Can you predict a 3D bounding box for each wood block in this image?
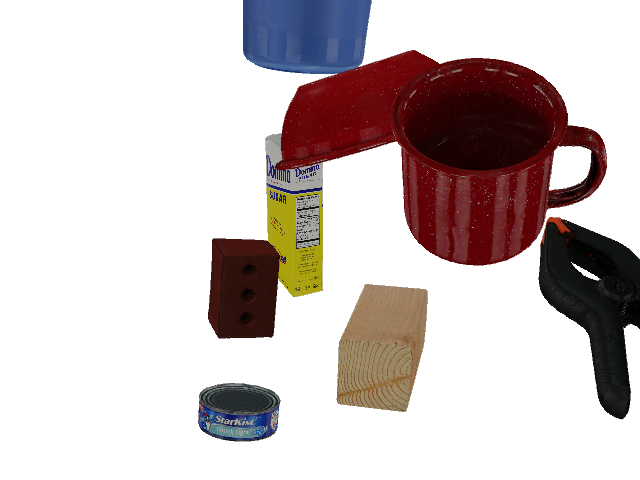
[{"bbox_3d":[0.084,0.135,1.398,0.091,0.090,0.206,5,18,10],"label":"wood block"}]

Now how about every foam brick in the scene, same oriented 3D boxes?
[{"bbox_3d":[-0.069,0.042,0.949,0.053,0.078,0.051,0,15,-16],"label":"foam brick"}]

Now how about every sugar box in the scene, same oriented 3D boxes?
[{"bbox_3d":[-0.032,-0.032,1.269,0.048,0.176,0.093,-12,26,-20],"label":"sugar box"}]

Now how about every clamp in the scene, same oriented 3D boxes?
[{"bbox_3d":[0.215,0.046,0.738,0.120,0.039,0.171,-3,45,-20],"label":"clamp"}]

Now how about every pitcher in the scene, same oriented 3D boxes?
[{"bbox_3d":[-0.001,-0.268,0.907,0.145,0.243,0.149,6,18,7],"label":"pitcher"}]

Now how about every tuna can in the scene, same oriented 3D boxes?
[{"bbox_3d":[-0.086,0.181,1.126,0.086,0.034,0.086,4,12,-1],"label":"tuna can"}]

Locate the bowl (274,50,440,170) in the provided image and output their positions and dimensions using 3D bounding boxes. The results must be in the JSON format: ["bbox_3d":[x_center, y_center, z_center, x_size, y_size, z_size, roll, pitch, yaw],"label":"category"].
[{"bbox_3d":[0.035,-0.102,0.797,0.162,0.055,0.162,-18,8,2],"label":"bowl"}]

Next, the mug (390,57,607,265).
[{"bbox_3d":[0.099,-0.041,0.592,0.117,0.093,0.081,-1,-41,6],"label":"mug"}]
